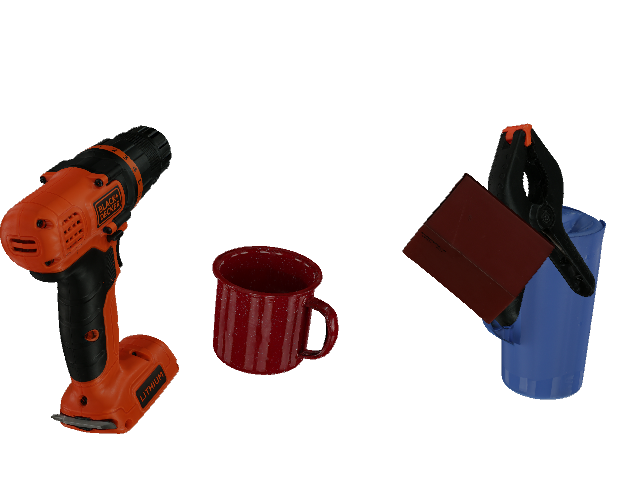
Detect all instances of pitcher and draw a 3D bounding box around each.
[{"bbox_3d":[0.288,0.083,1.401,0.149,0.243,0.144,5,20,16],"label":"pitcher"}]

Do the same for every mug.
[{"bbox_3d":[-0.038,0.064,0.904,0.117,0.081,0.093,17,26,21],"label":"mug"}]

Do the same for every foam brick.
[{"bbox_3d":[0.104,0.006,0.706,0.078,0.051,0.053,41,-25,5],"label":"foam brick"}]

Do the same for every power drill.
[{"bbox_3d":[-0.148,0.026,0.756,0.057,0.188,0.184,3,25,21],"label":"power drill"}]

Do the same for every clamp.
[{"bbox_3d":[0.177,-0.011,0.923,0.120,0.171,0.039,-26,11,-39],"label":"clamp"}]
